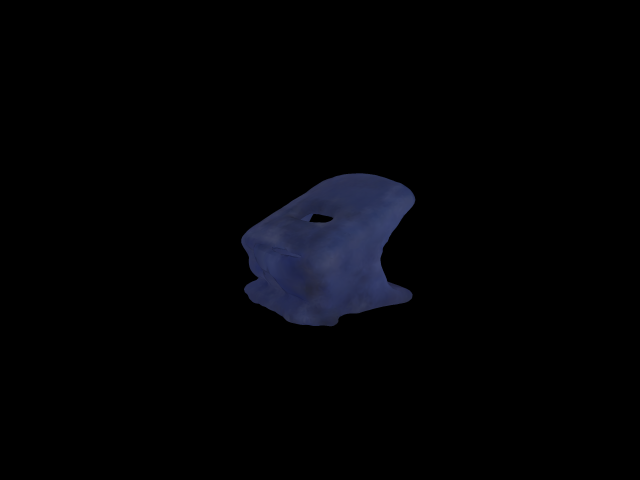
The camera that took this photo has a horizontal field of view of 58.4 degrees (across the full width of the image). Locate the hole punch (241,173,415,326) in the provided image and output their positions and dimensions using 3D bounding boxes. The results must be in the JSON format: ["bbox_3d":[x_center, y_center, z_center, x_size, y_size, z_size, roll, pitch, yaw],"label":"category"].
[{"bbox_3d":[0.004,0.001,0.400,0.101,0.091,0.108,-8,14,-34],"label":"hole punch"}]
